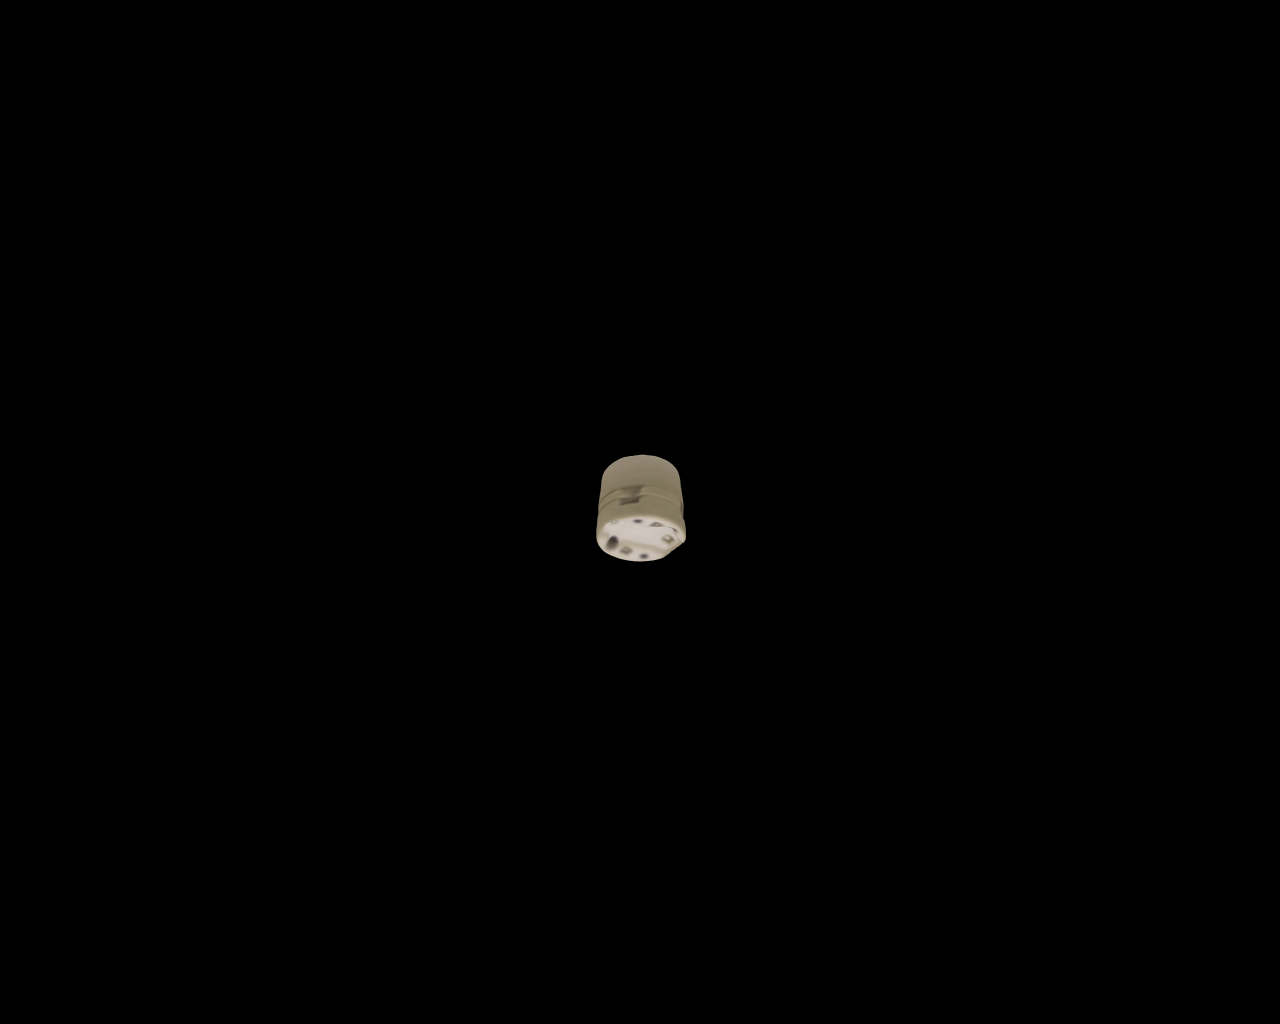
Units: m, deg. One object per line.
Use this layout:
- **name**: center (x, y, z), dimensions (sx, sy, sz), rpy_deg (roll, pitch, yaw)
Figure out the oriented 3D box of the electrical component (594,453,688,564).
- **electrical component**: center (0.001, -0.003, 0.650), dimensions (0.055, 0.047, 0.055), rpy_deg (0, -34, 0)
